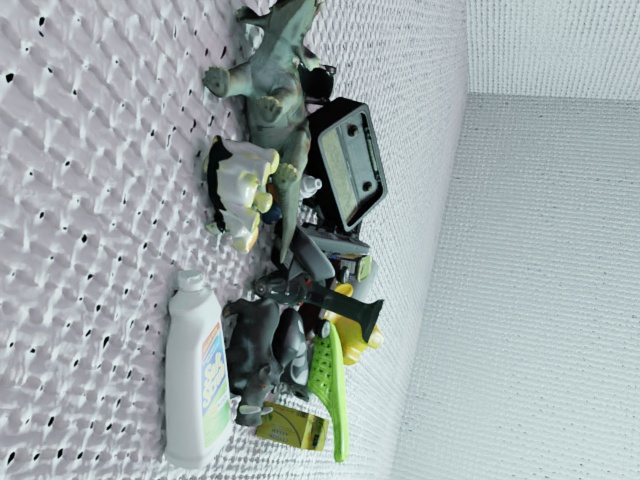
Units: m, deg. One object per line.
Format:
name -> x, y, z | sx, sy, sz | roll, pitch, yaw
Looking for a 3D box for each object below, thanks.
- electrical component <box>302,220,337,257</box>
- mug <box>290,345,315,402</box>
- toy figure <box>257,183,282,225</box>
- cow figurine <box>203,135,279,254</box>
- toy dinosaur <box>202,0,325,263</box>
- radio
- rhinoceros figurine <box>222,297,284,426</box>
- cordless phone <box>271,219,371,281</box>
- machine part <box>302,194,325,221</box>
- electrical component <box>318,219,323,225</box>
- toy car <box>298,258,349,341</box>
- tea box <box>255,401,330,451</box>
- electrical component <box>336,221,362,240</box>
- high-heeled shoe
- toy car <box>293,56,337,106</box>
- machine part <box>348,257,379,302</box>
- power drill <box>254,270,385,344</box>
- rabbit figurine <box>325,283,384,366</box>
electrical component -> -0.002, -0.003, 1.053 | 0.119, 0.075, 0.047 | -57, 151, -28
mug -> -0.016, 0.284, 1.149 | 0.107, 0.081, 0.109 | -54, 153, -36
toy figure -> -0.062, -0.099, 0.895 | 0.064, 0.058, 0.154 | 15, 85, -32
cow figurine -> -0.117, -0.056, 0.725 | 0.068, 0.098, 0.167 | -65, 174, -52
toy dinosaur -> -0.061, -0.174, 0.788 | 0.192, 0.131, 0.404 | -60, 158, -45
radio -> 0.046, -0.141, 1.000 | 0.131, 0.073, 0.229 | -40, 137, -21
rhinoceros figurine -> -0.104, 0.181, 0.812 | 0.073, 0.112, 0.190 | 58, 37, -65
cordless phone -> 0.017, 0.020, 0.933 | 0.147, 0.184, 0.088 | -139, -121, -64
machine part -> -0.005, -0.085, 1.087 | 0.138, 0.039, 0.084 | 56, 38, -60
electrical component -> 0.011, -0.031, 1.172 | 0.094, 0.021, 0.063 | -25, 121, -69
toy car -> -0.003, 0.119, 1.099 | 0.053, 0.089, 0.202 | 75, 29, -44
tea box -> -0.049, 0.371, 1.065 | 0.169, 0.098, 0.068 | 53, 48, -62
electrical component -> 0.068, -0.054, 1.239 | 0.134, 0.058, 0.114 | 2, 94, -82
high-heeled shoe -> -0.055, 0.187, 0.960 | 0.248, 0.086, 0.145 | 46, 55, -85
toy car -> -0.022, -0.274, 0.930 | 0.201, 0.056, 0.073 | -23, 126, -66
machine part -> 0.093, 0.117, 1.383 | 0.243, 0.079, 0.079 | -57, 149, -48
power drill -> 0.006, 0.110, 0.952 | 0.232, 0.207, 0.086 | -1, 106, -78
rabbit figurine -> 0.048, 0.170, 1.204 | 0.173, 0.122, 0.162 | 33, 35, -27
